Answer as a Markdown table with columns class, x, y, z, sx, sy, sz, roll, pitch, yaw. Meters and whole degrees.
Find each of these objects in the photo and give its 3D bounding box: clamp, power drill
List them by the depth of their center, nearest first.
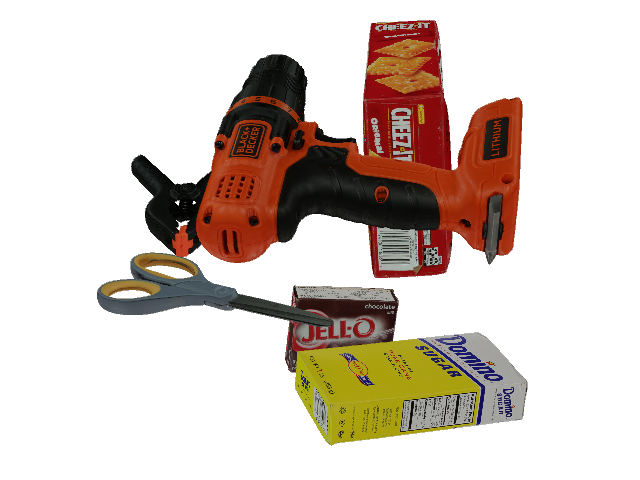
| class | x | y | z | sx | sy | sz | roll | pitch | yaw |
| --- | --- | --- | --- | --- | --- | --- | --- | --- | --- |
| power drill | 0.028 | -0.054 | 0.656 | 0.188 | 0.057 | 0.184 | 2 | 43 | 9 |
| clamp | -0.130 | -0.044 | 1.108 | 0.120 | 0.039 | 0.171 | -11 | 39 | -7 |

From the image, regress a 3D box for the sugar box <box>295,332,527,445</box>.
| class | x | y | z | sx | sy | sz | roll | pitch | yaw |
| --- | --- | --- | --- | --- | --- | --- | --- | --- | --- |
| sugar box | 0.076 | 0.122 | 0.906 | 0.176 | 0.048 | 0.093 | -7 | 26 | -17 |

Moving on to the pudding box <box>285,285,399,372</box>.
| class | x | y | z | sx | sy | sz | roll | pitch | yaw |
| --- | --- | --- | --- | --- | --- | --- | --- | --- | --- |
| pudding box | 0.022 | 0.096 | 1.148 | 0.113 | 0.090 | 0.039 | 1 | 26 | -11 |

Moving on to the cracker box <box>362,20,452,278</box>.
| class | x | y | z | sx | sy | sz | roll | pitch | yaw |
| --- | --- | --- | --- | --- | --- | --- | --- | --- | --- |
| cracker box | 0.079 | -0.089 | 0.953 | 0.072 | 0.164 | 0.213 | -2 | 27 | 6 |

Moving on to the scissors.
| class | x | y | z | sx | sy | sz | roll | pitch | yaw |
| --- | --- | --- | --- | --- | --- | --- | --- | --- | --- |
| scissors | -0.093 | 0.049 | 0.815 | 0.096 | 0.016 | 0.202 | -25 | 32 | -37 |
